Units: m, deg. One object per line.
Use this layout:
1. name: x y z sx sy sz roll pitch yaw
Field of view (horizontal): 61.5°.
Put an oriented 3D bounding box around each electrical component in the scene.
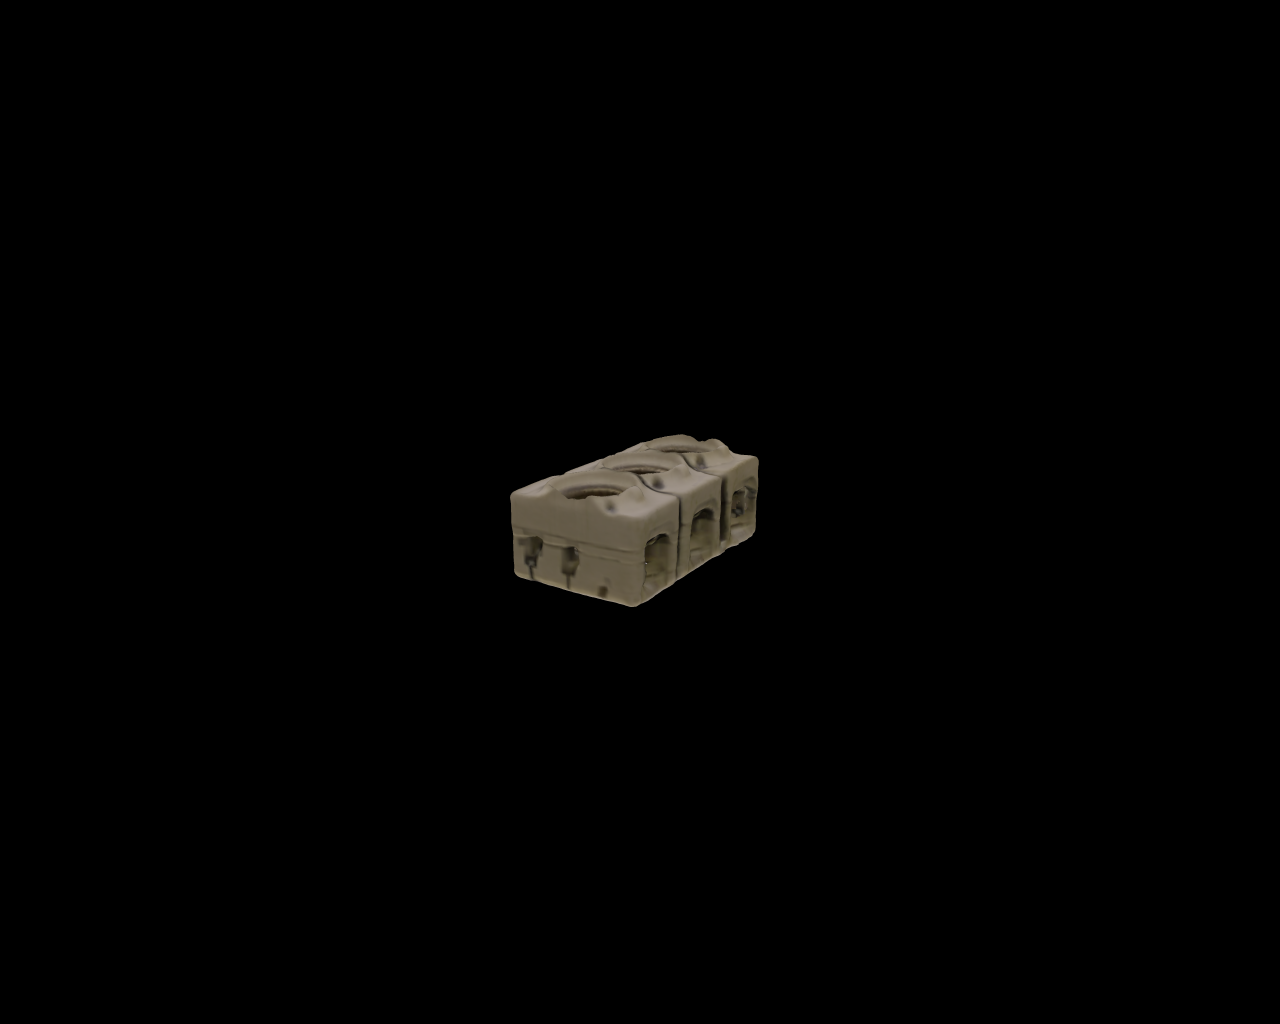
1. electrical component: 0.001 -0.003 0.650 0.089 0.061 0.150 11 21 30
